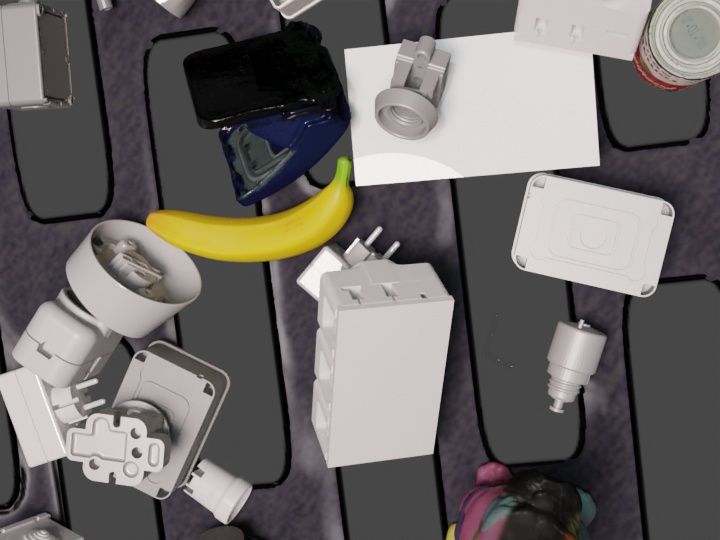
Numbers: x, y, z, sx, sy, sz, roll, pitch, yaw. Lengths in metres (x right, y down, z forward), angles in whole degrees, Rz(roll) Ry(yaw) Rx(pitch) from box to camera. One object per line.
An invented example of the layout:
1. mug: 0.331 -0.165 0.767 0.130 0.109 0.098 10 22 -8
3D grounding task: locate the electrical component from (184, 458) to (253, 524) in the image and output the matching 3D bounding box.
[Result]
1. electrical component: -0.121 0.187 0.917 0.046 0.040 0.040 32 99 10

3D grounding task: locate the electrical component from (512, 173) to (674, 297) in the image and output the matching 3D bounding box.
1. electrical component: 0.181 -0.028 0.844 0.113 0.057 0.078 13 97 7

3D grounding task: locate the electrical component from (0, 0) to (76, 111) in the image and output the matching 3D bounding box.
1. electrical component: -0.281 -0.182 0.894 0.061 0.062 0.096 -3 95 8

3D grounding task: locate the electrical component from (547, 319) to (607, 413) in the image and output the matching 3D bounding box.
1. electrical component: 0.170 0.076 0.864 0.040 0.040 0.078 17 98 6

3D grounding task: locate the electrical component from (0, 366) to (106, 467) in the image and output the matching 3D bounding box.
1. electrical component: -0.256 0.115 0.926 0.076 0.047 0.083 -19 93 9

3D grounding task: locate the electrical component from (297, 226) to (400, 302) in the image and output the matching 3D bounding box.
1. electrical component: 0.000 0.000 0.878 0.066 0.047 0.076 41 99 3

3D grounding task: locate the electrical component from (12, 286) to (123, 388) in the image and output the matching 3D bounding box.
1. electrical component: -0.236 0.053 0.892 0.054 0.095 0.059 34 99 5

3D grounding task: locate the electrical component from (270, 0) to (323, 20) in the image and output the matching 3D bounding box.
1. electrical component: -0.043 -0.275 0.854 0.109 0.056 0.108 -30 90 10

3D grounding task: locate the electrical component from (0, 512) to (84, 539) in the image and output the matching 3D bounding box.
1. electrical component: -0.289 0.265 0.919 0.048 0.100 0.099 22 98 19

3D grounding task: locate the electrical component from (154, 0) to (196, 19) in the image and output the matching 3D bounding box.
1. electrical component: -0.154 -0.260 0.878 0.079 0.044 0.077 40 99 3

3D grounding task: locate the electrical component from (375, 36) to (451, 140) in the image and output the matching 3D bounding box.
1. electrical component: 0.039 -0.129 0.787 0.048 0.066 0.055 18 64 6

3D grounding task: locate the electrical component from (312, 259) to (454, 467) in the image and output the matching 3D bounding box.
1. electrical component: 0.014 0.072 0.839 0.089 0.061 0.150 -5 123 -15

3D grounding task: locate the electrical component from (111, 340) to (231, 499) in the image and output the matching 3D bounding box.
1. electrical component: -0.166 0.124 0.908 0.078 0.057 0.113 25 98 5

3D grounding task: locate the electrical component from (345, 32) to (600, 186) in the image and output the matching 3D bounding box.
1. electrical component: 0.088 -0.127 0.847 0.186 0.060 0.105 -4 95 8

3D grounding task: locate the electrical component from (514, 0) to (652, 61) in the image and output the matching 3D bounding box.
1. electrical component: 0.172 -0.239 0.790 0.089 0.061 0.150 12 66 7

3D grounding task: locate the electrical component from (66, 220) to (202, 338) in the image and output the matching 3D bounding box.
1. electrical component: -0.188 0.005 0.882 0.064 0.099 0.099 -41 88 16

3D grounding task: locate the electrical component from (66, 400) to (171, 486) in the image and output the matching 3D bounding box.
1. electrical component: -0.184 0.135 0.852 0.078 0.057 0.058 6 96 7

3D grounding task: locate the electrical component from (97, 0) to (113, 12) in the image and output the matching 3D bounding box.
1. electrical component: -0.220 -0.246 0.894 0.035 0.035 0.061 -16 94 9
